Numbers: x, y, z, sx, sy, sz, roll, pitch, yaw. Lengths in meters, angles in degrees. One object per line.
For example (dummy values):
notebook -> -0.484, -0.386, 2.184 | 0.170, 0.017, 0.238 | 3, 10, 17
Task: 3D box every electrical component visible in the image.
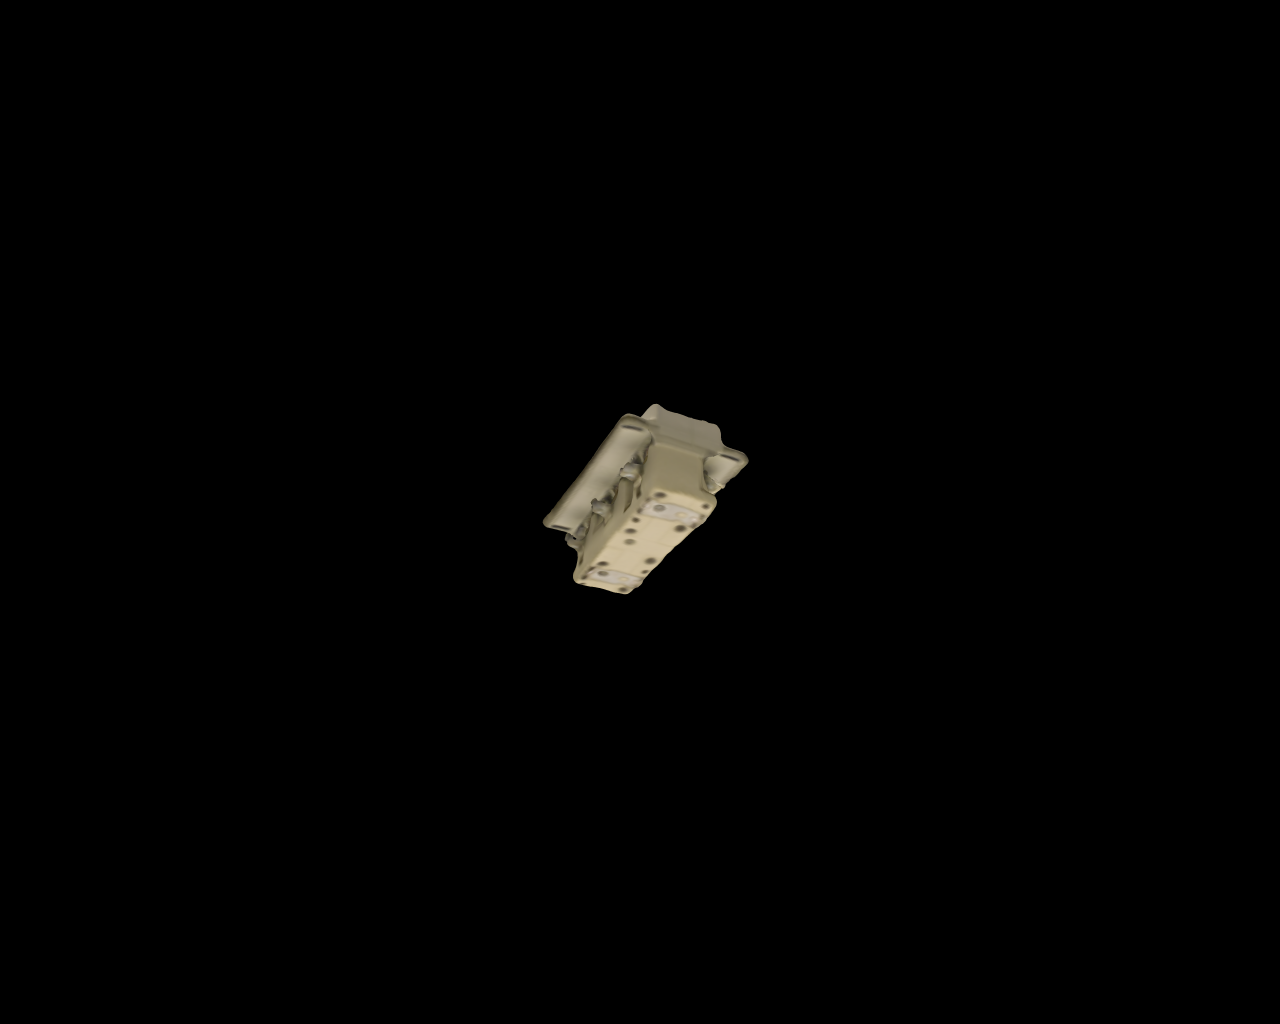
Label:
electrical component -> 0.001, -0.003, 0.650 | 0.079, 0.063, 0.121 | 16, -37, -22
